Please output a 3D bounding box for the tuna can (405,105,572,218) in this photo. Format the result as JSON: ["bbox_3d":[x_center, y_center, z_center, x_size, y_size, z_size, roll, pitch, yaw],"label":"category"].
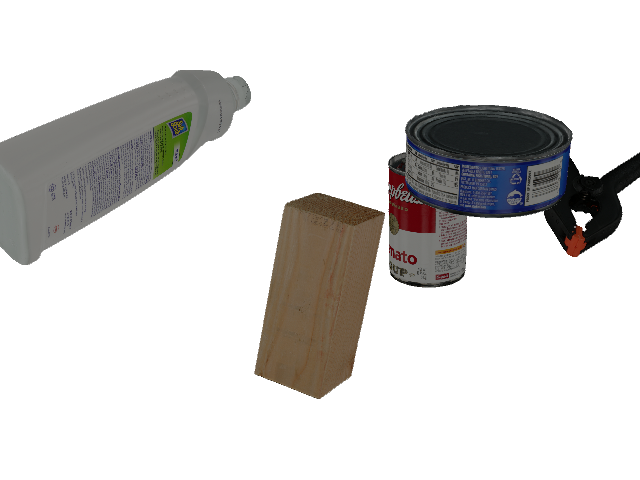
[{"bbox_3d":[0.087,-0.043,0.560,0.086,0.034,0.086,0,24,0],"label":"tuna can"}]

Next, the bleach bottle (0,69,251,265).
[{"bbox_3d":[-0.162,-0.077,0.905,0.250,0.103,0.068,-31,60,-34],"label":"bleach bottle"}]

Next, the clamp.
[{"bbox_3d":[0.266,-0.055,1.109,0.120,0.039,0.171,17,45,20],"label":"clamp"}]

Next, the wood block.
[{"bbox_3d":[-0.002,0.060,1.218,0.090,0.206,0.090,18,19,22],"label":"wood block"}]

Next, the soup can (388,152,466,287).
[{"bbox_3d":[0.092,-0.019,0.912,0.068,0.102,0.068,-1,22,0],"label":"soup can"}]
